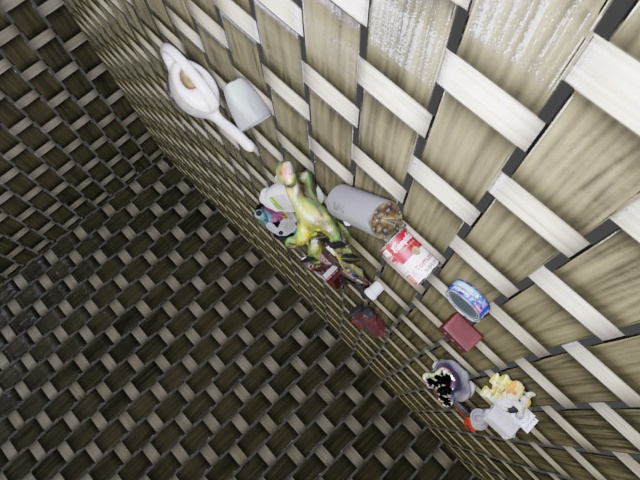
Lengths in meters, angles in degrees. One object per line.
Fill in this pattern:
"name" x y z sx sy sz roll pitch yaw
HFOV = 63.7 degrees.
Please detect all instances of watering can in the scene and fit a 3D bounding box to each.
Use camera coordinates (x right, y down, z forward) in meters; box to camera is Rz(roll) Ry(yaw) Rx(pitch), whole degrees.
"watering can" -0.310 -0.369 1.384 0.344 0.105 0.225 52 168 -15

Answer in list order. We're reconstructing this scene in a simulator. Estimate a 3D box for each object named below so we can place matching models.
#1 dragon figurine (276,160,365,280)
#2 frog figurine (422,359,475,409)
"dragon figurine" 0.004 -0.061 1.204 0.404 0.121 0.247 42 -146 -59
"frog figurine" 0.389 0.405 1.496 0.139 0.122 0.159 27 -166 37
